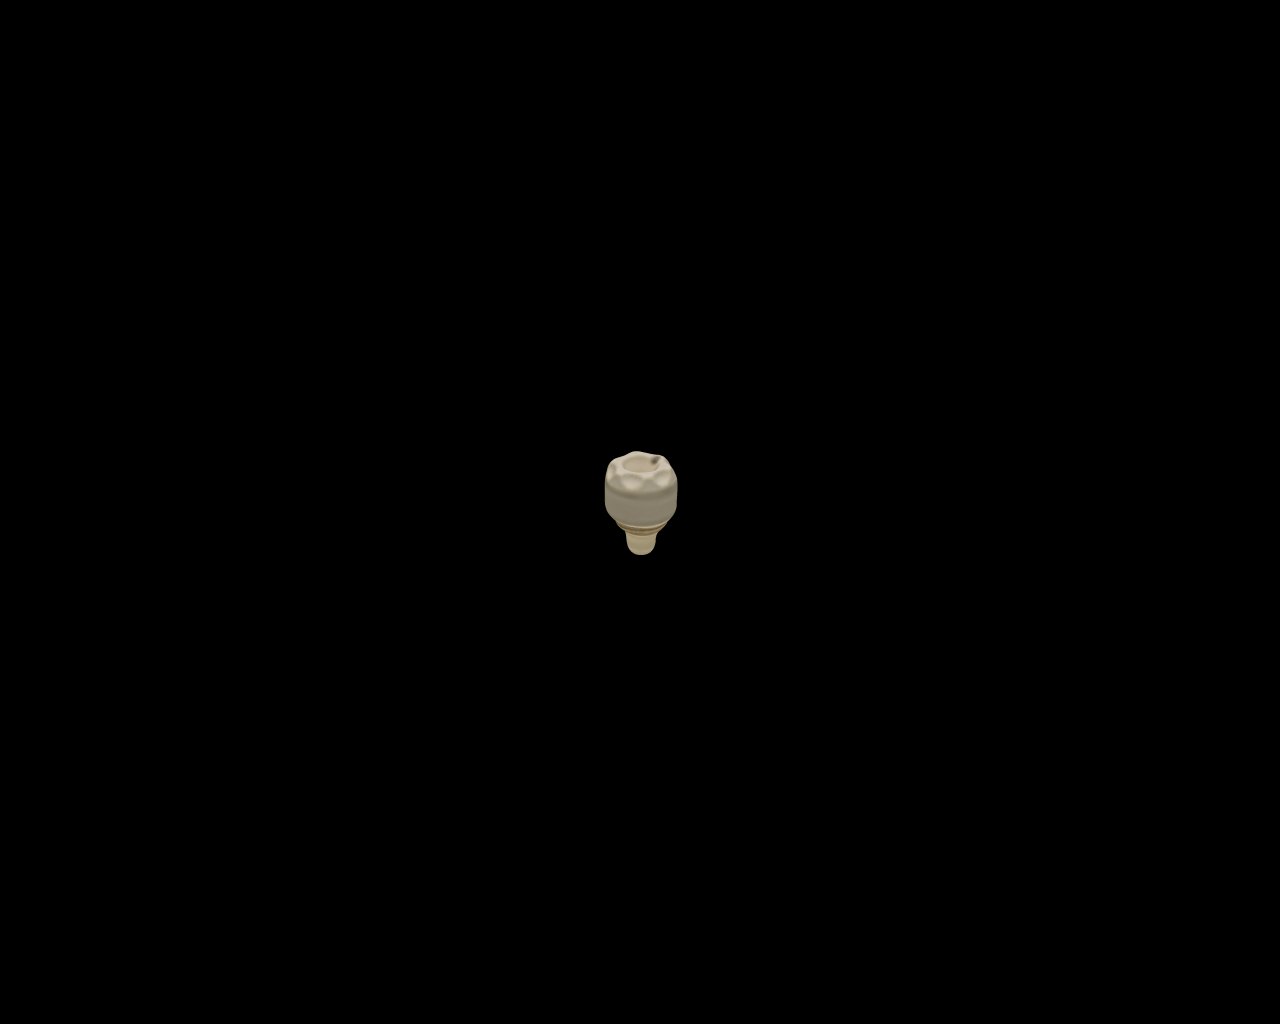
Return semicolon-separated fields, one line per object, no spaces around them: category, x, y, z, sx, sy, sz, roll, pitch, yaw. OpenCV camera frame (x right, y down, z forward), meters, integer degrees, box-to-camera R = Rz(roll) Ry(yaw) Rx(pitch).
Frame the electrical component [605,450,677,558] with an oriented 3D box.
electrical component;0.001;-0.003;0.650;0.043;0.062;0.043;0;28;0
